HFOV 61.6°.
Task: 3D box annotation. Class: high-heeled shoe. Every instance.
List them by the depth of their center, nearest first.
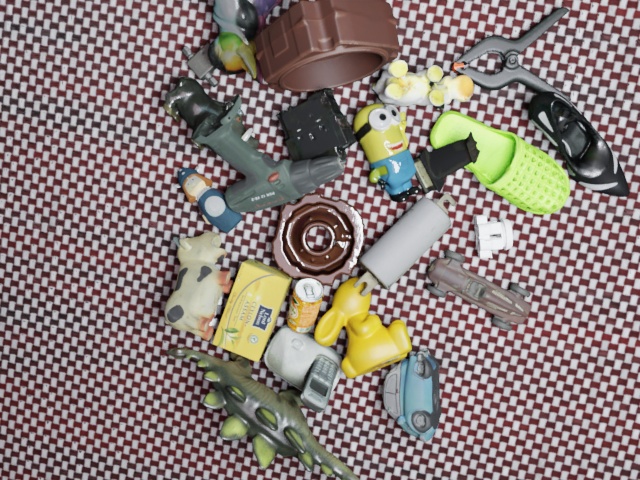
[{"bbox_3d":[0.452,-0.159,0.908,0.249,0.145,0.086,39,98,2],"label":"high-heeled shoe"}]

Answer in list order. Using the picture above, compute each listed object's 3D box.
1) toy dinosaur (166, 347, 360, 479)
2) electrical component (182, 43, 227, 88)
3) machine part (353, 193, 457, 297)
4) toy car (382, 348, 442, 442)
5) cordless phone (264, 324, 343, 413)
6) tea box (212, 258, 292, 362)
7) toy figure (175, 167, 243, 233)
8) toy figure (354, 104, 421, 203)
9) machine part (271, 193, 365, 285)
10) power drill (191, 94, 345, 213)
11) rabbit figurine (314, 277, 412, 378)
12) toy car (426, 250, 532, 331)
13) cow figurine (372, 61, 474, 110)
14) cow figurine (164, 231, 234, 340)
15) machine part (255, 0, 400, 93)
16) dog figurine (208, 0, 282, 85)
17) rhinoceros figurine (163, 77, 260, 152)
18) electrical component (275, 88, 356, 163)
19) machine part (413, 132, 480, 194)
[{"bbox_3d":[-0.084,0.326,0.970,0.471,0.198,0.105,31,100,3],"label":"toy dinosaur"},{"bbox_3d":[-0.213,-0.335,1.007,0.063,0.021,0.094,-42,90,7],"label":"electrical component"},{"bbox_3d":[0.152,0.005,0.966,0.243,0.079,0.079,-44,91,-4],"label":"machine part"},{"bbox_3d":[0.167,0.284,0.996,0.103,0.109,0.161,-4,86,23],"label":"toy car"},{"bbox_3d":[-0.038,0.239,0.965,0.147,0.184,0.088,33,102,1],"label":"cordless phone"},{"bbox_3d":[-0.126,0.131,1.020,0.098,0.068,0.169,20,95,3],"label":"tea box"},{"bbox_3d":[-0.213,-0.082,1.015,0.154,0.058,0.064,45,59,1],"label":"toy figure"},{"bbox_3d":[0.118,-0.157,0.968,0.089,0.082,0.180,-13,103,36],"label":"toy figure"},{"bbox_3d":[-0.002,-0.003,1.004,0.179,0.056,0.179,0,95,4],"label":"machine part"},{"bbox_3d":[-0.100,-0.147,0.924,0.232,0.086,0.207,-24,130,30],"label":"power drill"},{"bbox_3d":[0.070,0.158,0.994,0.162,0.121,0.173,-20,74,3],"label":"rabbit figurine"},{"bbox_3d":[0.295,0.095,0.992,0.202,0.053,0.089,28,93,3],"label":"toy car"},{"bbox_3d":[0.182,-0.265,0.956,0.167,0.098,0.068,3,91,-15],"label":"cow figurine"},{"bbox_3d":[-0.230,0.073,0.995,0.127,0.085,0.195,16,66,3],"label":"cow figurine"},{"bbox_3d":[0.013,-0.313,0.884,0.201,0.201,0.087,-13,91,50],"label":"machine part"},{"bbox_3d":[-0.119,-0.395,0.956,0.192,0.108,0.219,-15,98,3],"label":"dog figurine"},{"bbox_3d":[-0.199,-0.219,0.997,0.190,0.073,0.112,42,87,2],"label":"rhinoceros figurine"},{"bbox_3d":[-0.003,-0.190,0.972,0.115,0.058,0.134,-23,92,26],"label":"electrical component"},{"bbox_3d":[0.222,-0.136,0.954,0.139,0.039,0.084,-30,86,46],"label":"machine part"}]
